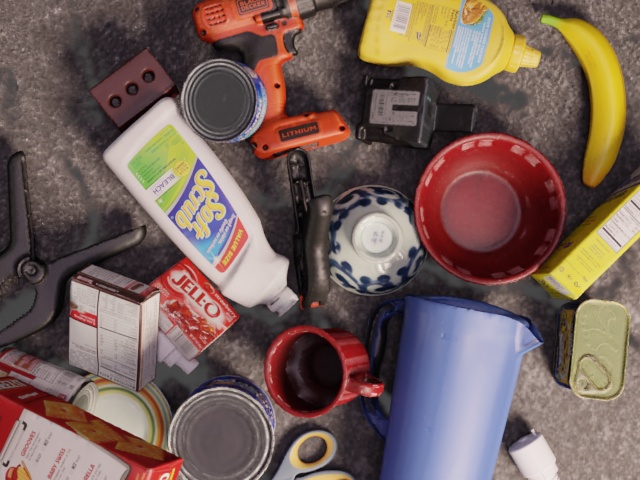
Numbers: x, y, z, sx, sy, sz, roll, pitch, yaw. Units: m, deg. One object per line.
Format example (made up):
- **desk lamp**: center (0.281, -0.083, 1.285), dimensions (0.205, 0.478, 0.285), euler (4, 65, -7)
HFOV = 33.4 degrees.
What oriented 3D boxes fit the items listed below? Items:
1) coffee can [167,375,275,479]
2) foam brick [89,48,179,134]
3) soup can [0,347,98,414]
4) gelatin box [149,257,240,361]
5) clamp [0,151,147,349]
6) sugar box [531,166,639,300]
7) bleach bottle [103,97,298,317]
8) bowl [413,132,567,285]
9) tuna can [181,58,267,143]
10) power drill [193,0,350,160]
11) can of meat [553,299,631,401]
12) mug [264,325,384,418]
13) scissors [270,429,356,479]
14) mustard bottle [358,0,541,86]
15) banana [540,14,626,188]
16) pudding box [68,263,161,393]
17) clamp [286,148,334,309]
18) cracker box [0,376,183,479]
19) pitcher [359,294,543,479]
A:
- **coffee can**: center (-0.096, 0.194, 1.080), dimensions (0.103, 0.140, 0.103), euler (0, 87, -2)
- **foam brick**: center (-0.197, -0.157, 1.136), dimensions (0.078, 0.051, 0.053), euler (-39, 89, -3)
- **soup can**: center (-0.289, 0.159, 1.100), dimensions (0.102, 0.068, 0.068), euler (19, 87, 14)
- **gelatin box**: center (-0.139, 0.071, 1.119), dimensions (0.089, 0.030, 0.073), euler (49, 43, 0)
- **clamp**: center (-0.292, 0.031, 1.133), dimensions (0.164, 0.036, 0.210), euler (24, 89, -1)
- **sugar box**: center (0.306, -0.012, 1.125), dimensions (0.048, 0.093, 0.176), euler (43, 86, 0)
- **bleach bottle**: center (-0.111, -0.026, 1.129), dimensions (0.102, 0.068, 0.251), euler (-42, 92, -1)
- **bowl**: center (0.177, -0.032, 1.140), dimensions (0.162, 0.055, 0.162), euler (0, 87, -2)
- **tuna can**: center (-0.098, -0.143, 1.099), dimensions (0.086, 0.033, 0.086), euler (2, 95, 20)
- **power drill**: center (-0.028, -0.190, 1.142), dimensions (0.184, 0.057, 0.187), euler (-16, 85, 2)
- **can of meat**: center (0.282, 0.113, 1.123), dimensions (0.057, 0.084, 0.102), euler (6, 87, -2)
- **mug**: center (0.012, 0.136, 1.099), dimensions (0.117, 0.081, 0.093), euler (14, 94, 25)
- **scissors**: center (-0.060, 0.254, 1.141), dimensions (0.201, 0.016, 0.096), euler (-3, 87, -2)
- **mustard bottle**: center (0.143, -0.218, 1.146), dimensions (0.191, 0.058, 0.096), euler (14, 87, -1)
- **banana**: center (0.297, -0.159, 1.162), dimensions (0.070, 0.037, 0.198), euler (-15, 86, 17)
- **pudding box**: center (-0.212, 0.091, 1.097), dimensions (0.090, 0.039, 0.113), euler (18, 121, 18)
- **clamp**: center (-0.007, 0.001, 1.098), dimensions (0.039, 0.120, 0.171), euler (-8, 113, -5)
- **cracker box**: center (-0.254, 0.243, 1.010), dimensions (0.214, 0.072, 0.164), euler (21, 95, 21)
- **pitcher**: center (0.122, 0.178, 1.104), dimensions (0.144, 0.149, 0.243), euler (11, 90, -17)
